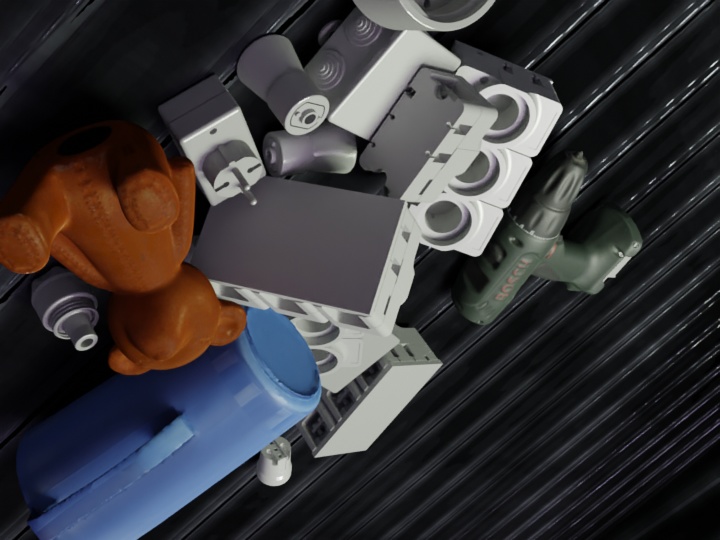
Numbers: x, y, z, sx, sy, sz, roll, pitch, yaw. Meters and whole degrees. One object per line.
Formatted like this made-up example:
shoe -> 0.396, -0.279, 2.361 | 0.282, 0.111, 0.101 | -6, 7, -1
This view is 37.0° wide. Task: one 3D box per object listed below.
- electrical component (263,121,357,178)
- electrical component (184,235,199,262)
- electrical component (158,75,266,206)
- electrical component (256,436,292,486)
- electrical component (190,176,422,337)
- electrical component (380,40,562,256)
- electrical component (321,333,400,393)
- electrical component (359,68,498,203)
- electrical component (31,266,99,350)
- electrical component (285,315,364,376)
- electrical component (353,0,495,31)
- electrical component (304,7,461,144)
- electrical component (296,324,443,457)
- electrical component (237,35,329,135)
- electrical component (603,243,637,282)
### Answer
electrical component -> -0.041, -0.092, 0.822 | 0.065, 0.044, 0.044 | -12, 144, -29
electrical component -> -0.137, 0.005, 0.862 | 0.065, 0.044, 0.044 | -51, 148, 17
electrical component -> -0.093, -0.077, 0.749 | 0.047, 0.075, 0.083 | -32, 151, -8
electrical component -> -0.097, 0.216, 1.221 | 0.040, 0.040, 0.046 | -20, 142, -27
electrical component -> -0.039, -0.013, 0.805 | 0.061, 0.150, 0.089 | 50, 55, -63
electrical component -> 0.087, -0.094, 0.873 | 0.089, 0.061, 0.150 | 19, 120, -13
electrical component -> -0.020, 0.069, 1.074 | 0.100, 0.048, 0.100 | -39, 152, 5
electrical component -> 0.053, -0.098, 0.797 | 0.056, 0.050, 0.089 | -2, 135, -53
electrical component -> -0.214, 0.031, 0.792 | 0.043, 0.062, 0.043 | -27, 150, -17
electrical component -> -0.041, 0.028, 0.940 | 0.089, 0.061, 0.150 | 0, 144, -4
electrical component -> 0.048, -0.203, 0.682 | 0.108, 0.060, 0.108 | -13, 114, -31
electrical component -> 0.013, -0.146, 0.784 | 0.099, 0.048, 0.100 | -47, 154, 15
electrical component -> 0.004, 0.130, 1.178 | 0.089, 0.061, 0.150 | 3, 133, -50
electrical component -> -0.050, -0.124, 0.736 | 0.044, 0.065, 0.044 | -27, 150, -17
electrical component -> 0.290, -0.022, 1.283 | 0.064, 0.042, 0.081 | 1, 134, -46
